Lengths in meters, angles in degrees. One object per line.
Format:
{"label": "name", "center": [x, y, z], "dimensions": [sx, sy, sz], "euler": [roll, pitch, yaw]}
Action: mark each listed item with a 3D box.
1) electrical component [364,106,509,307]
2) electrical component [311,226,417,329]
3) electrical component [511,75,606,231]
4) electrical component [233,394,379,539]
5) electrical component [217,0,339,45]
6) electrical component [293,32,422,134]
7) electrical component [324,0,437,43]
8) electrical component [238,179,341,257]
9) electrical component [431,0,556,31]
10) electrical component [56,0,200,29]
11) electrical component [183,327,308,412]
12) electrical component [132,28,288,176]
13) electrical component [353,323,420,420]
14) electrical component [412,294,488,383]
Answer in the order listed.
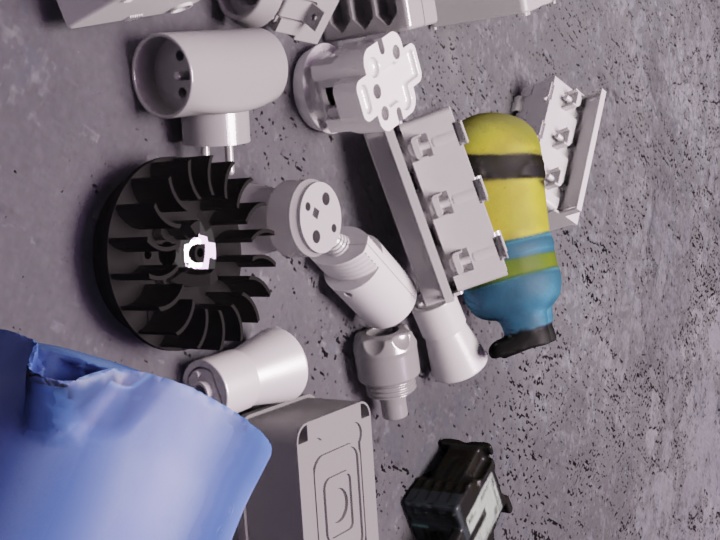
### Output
{"label": "electrical component", "center": [0.055, -0.045, 0.728], "dimensions": [0.078, 0.063, 0.121], "euler": [-51, 121, -80]}
{"label": "electrical component", "center": [0.000, 0.000, 0.697], "dimensions": [0.081, 0.043, 0.043], "euler": [48, 52, -46]}
{"label": "electrical component", "center": [0.160, -0.100, 0.923], "dimensions": [0.063, 0.079, 0.121], "euler": [31, 62, -28]}
{"label": "electrical component", "center": [-0.035, 0.135, 0.630], "dimensions": [0.078, 0.057, 0.113], "euler": [-11, 99, -56]}
{"label": "electrical component", "center": [-0.048, -0.160, 0.616], "dimensions": [0.055, 0.066, 0.048], "euler": [-2, 129, -49]}
{"label": "electrical component", "center": [-0.005, -0.116, 0.679], "dimensions": [0.078, 0.057, 0.058], "euler": [-45, 126, -47]}
{"label": "electrical component", "center": [0.020, -0.182, 0.709], "dimensions": [0.077, 0.066, 0.047], "euler": [-30, 114, -53]}
{"label": "electrical component", "center": [-0.045, -0.029, 0.618], "dimensions": [0.045, 0.055, 0.045], "euler": [1, 89, -57]}
{"label": "electrical component", "center": [0.102, -0.221, 0.807], "dimensions": [0.062, 0.096, 0.061], "euler": [-35, 118, -52]}
{"label": "electrical component", "center": [-0.093, -0.154, 0.509], "dimensions": [0.100, 0.100, 0.048], "euler": [-30, 101, -53]}
{"label": "electrical component", "center": [-0.066, 0.060, 0.599], "dimensions": [0.065, 0.044, 0.044], "euler": [-16, 103, -51]}
{"label": "electrical component", "center": [-0.078, -0.089, 0.579], "dimensions": [0.077, 0.043, 0.079], "euler": [-20, 113, -52]}
{"label": "electrical component", "center": [0.020, 0.070, 0.727], "dimensions": [0.043, 0.043, 0.062], "euler": [-29, 115, -53]}
{"label": "electrical component", "center": [0.064, 0.045, 0.797], "dimensions": [0.044, 0.044, 0.065], "euler": [-49, 124, -45]}
